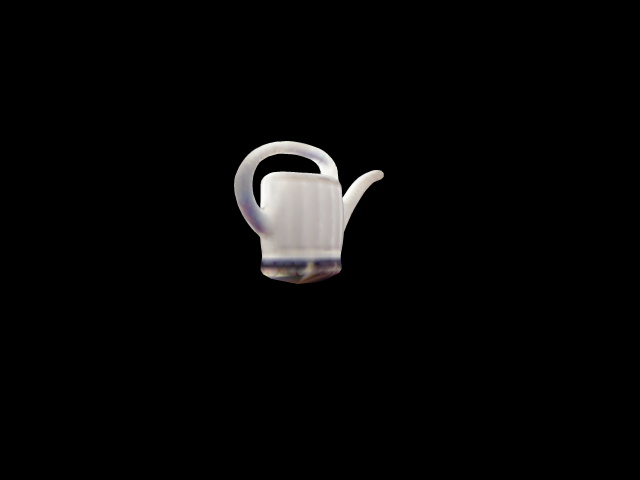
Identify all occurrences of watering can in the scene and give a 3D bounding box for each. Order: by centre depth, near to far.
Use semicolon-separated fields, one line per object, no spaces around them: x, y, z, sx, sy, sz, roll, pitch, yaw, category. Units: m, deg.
0.003;-0.043;0.850;0.104;0.225;0.348;-4;-4;44;watering can
